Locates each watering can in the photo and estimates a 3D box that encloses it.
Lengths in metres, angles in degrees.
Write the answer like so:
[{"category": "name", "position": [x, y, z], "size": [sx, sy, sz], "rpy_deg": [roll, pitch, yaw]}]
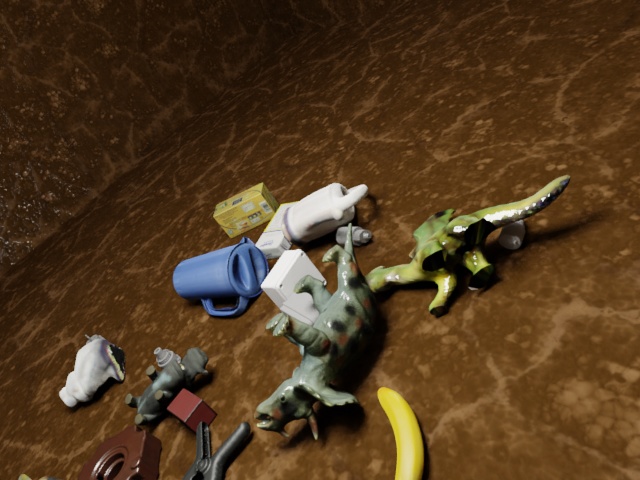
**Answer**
[{"category": "watering can", "position": [0.004, -0.061, 1.213], "size": [0.222, 0.103, 0.352], "rpy_deg": [-27, 6, 19]}]

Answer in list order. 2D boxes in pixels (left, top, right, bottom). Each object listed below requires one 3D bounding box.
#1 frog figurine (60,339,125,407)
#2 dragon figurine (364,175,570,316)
[{"category": "frog figurine", "position": [-0.571, 0.324, 1.264], "size": [0.160, 0.120, 0.140], "rpy_deg": [-27, 48, -9]}, {"category": "dragon figurine", "position": [0.245, -0.010, 0.968], "size": [0.409, 0.121, 0.246], "rpy_deg": [-37, 21, 6]}]
